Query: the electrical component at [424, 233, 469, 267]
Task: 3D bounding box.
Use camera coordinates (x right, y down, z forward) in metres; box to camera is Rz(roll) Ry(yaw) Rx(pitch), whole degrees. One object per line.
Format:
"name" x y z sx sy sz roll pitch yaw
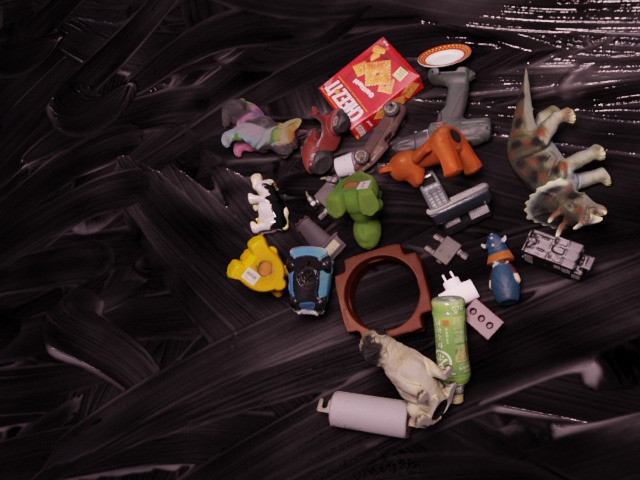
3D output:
"electrical component" 0.288 0.028 1.221 0.094 0.021 0.063 36 89 24

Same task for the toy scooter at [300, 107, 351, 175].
"toy scooter" -0.002 -0.265 1.367 0.135 0.075 0.183 49 121 36

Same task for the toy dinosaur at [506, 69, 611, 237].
"toy dinosaur" 0.483 -0.177 1.165 0.192 0.131 0.405 -30 61 9

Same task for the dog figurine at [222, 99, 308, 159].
"dog figurine" -0.142 -0.301 1.430 0.219 0.108 0.191 -7 70 13

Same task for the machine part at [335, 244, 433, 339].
"machine part" 0.147 0.125 1.209 0.201 0.087 0.201 -18 71 15

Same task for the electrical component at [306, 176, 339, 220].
"electrical component" 0.015 -0.111 1.347 0.102 0.045 0.078 -42 64 5

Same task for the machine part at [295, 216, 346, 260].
"machine part" -0.003 -0.004 1.328 0.139 0.039 0.084 41 99 23

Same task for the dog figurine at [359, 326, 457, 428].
"dog figurine" 0.170 0.278 1.107 0.121 0.172 0.191 -27 39 -31

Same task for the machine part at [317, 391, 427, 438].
"machine part" 0.109 0.374 1.154 0.243 0.079 0.079 3 76 19

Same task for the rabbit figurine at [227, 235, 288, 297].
"rabbit figurine" -0.138 0.061 1.305 0.162 0.173 0.122 30 86 -20

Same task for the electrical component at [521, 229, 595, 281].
"electrical component" 0.486 0.033 1.098 0.134 0.114 0.058 24 88 24

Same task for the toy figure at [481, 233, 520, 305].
"toy figure" 0.390 0.061 1.156 0.064 0.057 0.154 -8 67 11

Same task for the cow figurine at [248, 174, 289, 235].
"cow figurine" -0.132 -0.098 1.384 0.098 0.068 0.167 -10 75 11

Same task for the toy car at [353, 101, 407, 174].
"toy car" 0.149 -0.245 1.313 0.053 0.089 0.202 30 87 21

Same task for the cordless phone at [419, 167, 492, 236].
"cordless phone" 0.302 -0.117 1.235 0.147 0.088 0.184 -27 49 11

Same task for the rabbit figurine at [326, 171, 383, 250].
"rabbit figurine" 0.093 -0.063 1.259 0.121 0.170 0.159 -9 31 15

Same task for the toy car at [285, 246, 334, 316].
"toy car" -0.016 0.094 1.266 0.109 0.103 0.161 -2 89 17

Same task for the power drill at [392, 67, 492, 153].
"power drill" 0.291 -0.306 1.286 0.232 0.086 0.207 1 71 19

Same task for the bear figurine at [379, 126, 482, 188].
"bear figurine" 0.240 -0.167 1.213 0.196 0.120 0.132 -36 73 42
